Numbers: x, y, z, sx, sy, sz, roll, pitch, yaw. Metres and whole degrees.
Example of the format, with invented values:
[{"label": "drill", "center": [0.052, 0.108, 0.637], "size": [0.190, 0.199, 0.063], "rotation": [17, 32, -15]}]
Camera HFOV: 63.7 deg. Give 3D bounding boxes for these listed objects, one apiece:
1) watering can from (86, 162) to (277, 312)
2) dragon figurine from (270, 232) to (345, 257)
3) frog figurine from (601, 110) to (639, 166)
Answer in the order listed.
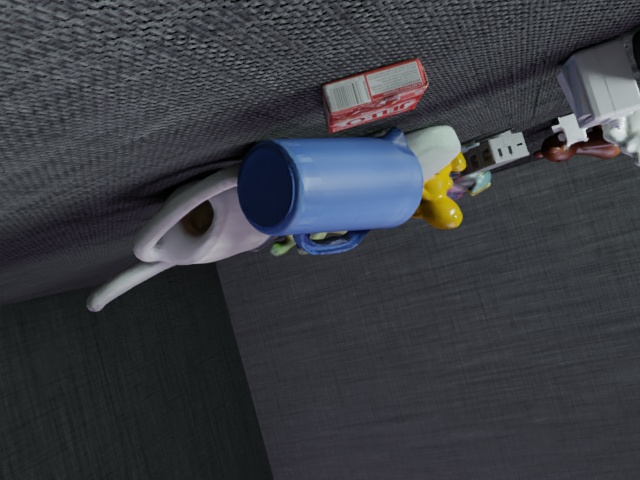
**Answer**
[{"label": "watering can", "center": [-0.179, -0.006, 0.746], "size": [0.343, 0.105, 0.225], "rotation": [-37, 166, 31]}, {"label": "dragon figurine", "center": [0.004, -0.060, 1.183], "size": [0.411, 0.123, 0.239], "rotation": [-5, 163, -44]}, {"label": "frog figurine", "center": [0.711, -0.240, 1.153], "size": [0.138, 0.160, 0.122], "rotation": [-16, 179, -11]}]
